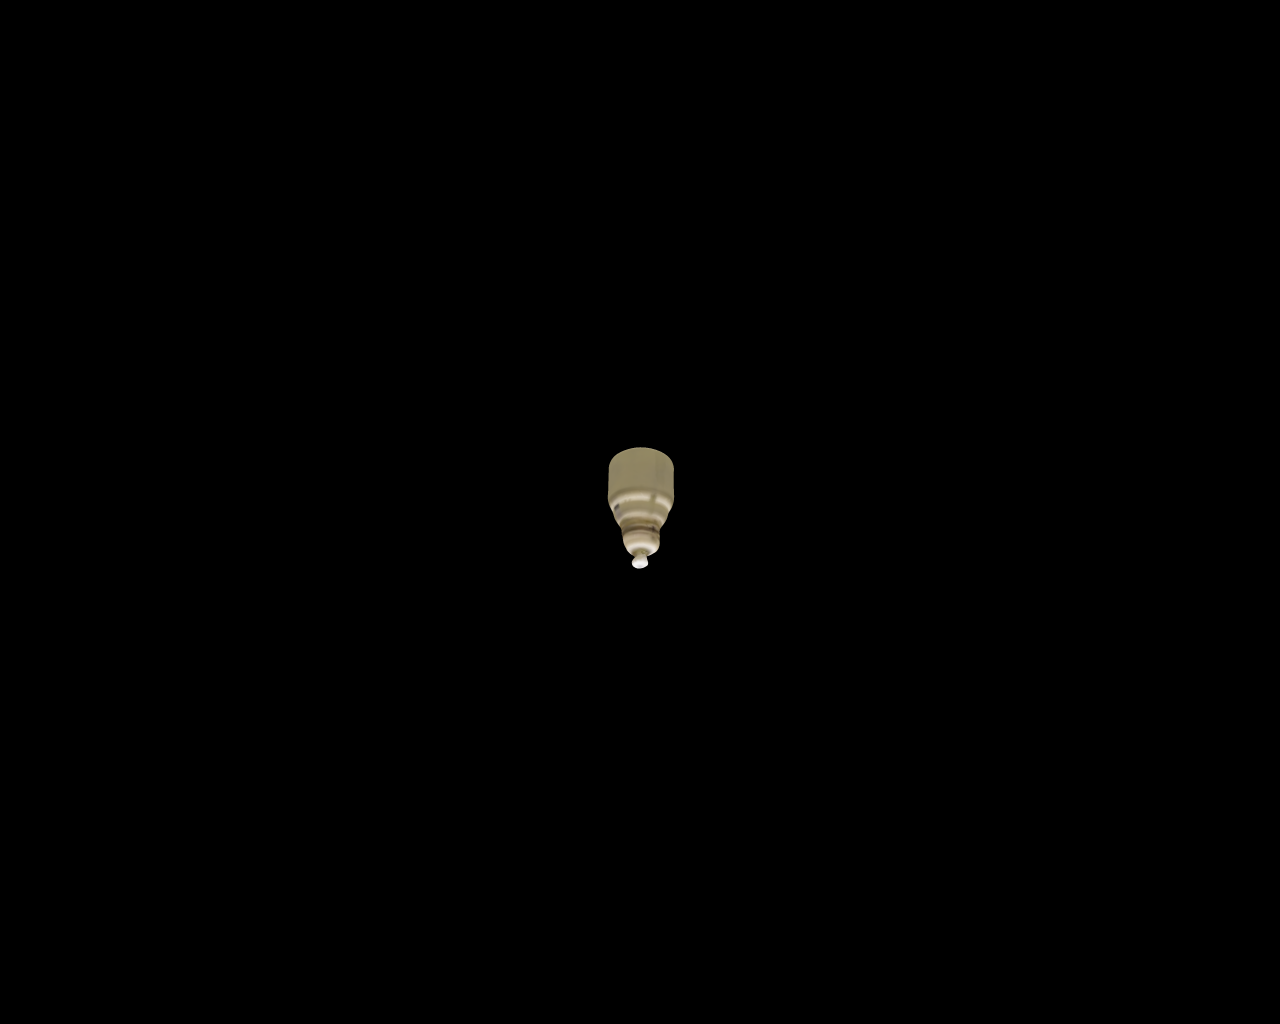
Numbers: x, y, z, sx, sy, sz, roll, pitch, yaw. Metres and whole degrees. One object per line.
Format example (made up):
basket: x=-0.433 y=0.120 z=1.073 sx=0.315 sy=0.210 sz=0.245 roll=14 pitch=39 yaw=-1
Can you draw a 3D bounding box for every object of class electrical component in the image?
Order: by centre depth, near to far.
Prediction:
electrical component: x=0.001 y=-0.003 z=0.650 sx=0.040 sy=0.078 sz=0.040 roll=0 pitch=-27 yaw=0
